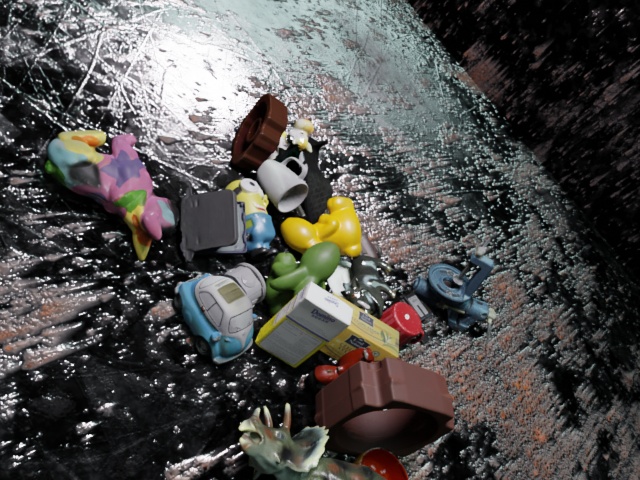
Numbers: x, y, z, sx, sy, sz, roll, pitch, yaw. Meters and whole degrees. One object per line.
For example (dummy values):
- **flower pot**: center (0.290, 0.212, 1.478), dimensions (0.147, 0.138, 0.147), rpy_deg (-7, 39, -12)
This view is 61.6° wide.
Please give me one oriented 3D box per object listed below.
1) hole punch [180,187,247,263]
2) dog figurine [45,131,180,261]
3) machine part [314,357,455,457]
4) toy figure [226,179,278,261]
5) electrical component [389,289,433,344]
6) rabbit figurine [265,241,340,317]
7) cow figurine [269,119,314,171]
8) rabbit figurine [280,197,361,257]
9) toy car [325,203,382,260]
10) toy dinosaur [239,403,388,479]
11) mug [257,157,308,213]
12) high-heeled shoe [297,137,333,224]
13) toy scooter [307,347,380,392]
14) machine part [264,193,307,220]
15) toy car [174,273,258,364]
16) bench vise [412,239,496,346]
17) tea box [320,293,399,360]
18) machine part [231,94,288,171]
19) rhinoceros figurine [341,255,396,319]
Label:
- **hole punch**: center (-0.195, -0.027, 1.005), dimensions (0.092, 0.116, 0.142), rpy_deg (38, 47, -74)
- **dog figurine**: center (-0.345, -0.072, 0.913), dimensions (0.191, 0.108, 0.219), rpy_deg (-8, 63, -48)
- **machine part**: center (0.108, 0.289, 0.915), dimensions (0.201, 0.201, 0.087), rpy_deg (22, 40, -27)
- **toy figure**: center (-0.145, -0.043, 1.093), dimensions (0.082, 0.089, 0.180), rpy_deg (65, 7, -70)
- **electrical component**: center (0.224, 0.181, 1.259), dimensions (0.075, 0.047, 0.119), rpy_deg (-10, 61, -47)
- **rabbit figurine**: center (-0.037, 0.066, 1.016), dimensions (0.121, 0.170, 0.159), rpy_deg (44, 36, 0)
- **cow figurine**: center (-0.074, -0.200, 1.238), dimensions (0.068, 0.167, 0.098), rpy_deg (20, 41, -38)
- **rabbit figurine**: center (-0.002, -0.004, 1.190), dimensions (0.173, 0.122, 0.162), rpy_deg (2, 62, -25)
- **toy car**: center (0.082, -0.027, 1.319), dimensions (0.089, 0.053, 0.202), rpy_deg (-7, 61, -43)
- **toy dinosaur**: center (0.046, 0.387, 0.781), dimensions (0.405, 0.131, 0.192), rpy_deg (27, 45, -4)
- **mug**: center (-0.083, -0.133, 1.161), dimensions (0.107, 0.109, 0.081), rpy_deg (46, 26, 25)
- **high-heeled shoe**: center (-0.038, -0.147, 1.332), dimensions (0.086, 0.145, 0.248), rpy_deg (23, 70, -33)
- **toy scooter**: center (0.080, 0.246, 0.986), dimensions (0.184, 0.135, 0.075), rpy_deg (19, 42, -32)
- **machine part**: center (-0.092, -0.078, 1.213), dimensions (0.139, 0.039, 0.084), rpy_deg (5, 57, -43)
- **toy car**: center (-0.165, 0.116, 0.905), dimensions (0.109, 0.103, 0.161), rpy_deg (-20, 72, -52)
- **bench vise**: center (0.353, 0.115, 1.301), dimensions (0.224, 0.240, 0.129), rpy_deg (30, 40, 7)
- **tea box**: center (0.061, 0.189, 1.055), dimensions (0.169, 0.098, 0.068), rpy_deg (32, 38, -15)
- **machine part**: center (-0.137, -0.242, 1.222), dimensions (0.056, 0.179, 0.179), rpy_deg (25, 41, -29)
- **rhinoceros figurine**: center (0.099, 0.107, 1.152), dimensions (0.112, 0.073, 0.190), rpy_deg (31, 39, -20)
